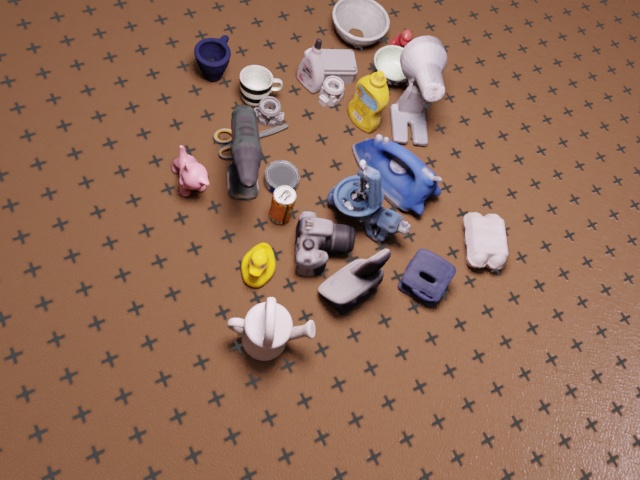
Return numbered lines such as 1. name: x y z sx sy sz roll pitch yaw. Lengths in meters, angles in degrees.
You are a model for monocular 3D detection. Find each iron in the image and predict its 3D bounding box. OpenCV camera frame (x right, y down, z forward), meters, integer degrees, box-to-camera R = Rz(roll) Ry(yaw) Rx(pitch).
1. iron: 0.192 -0.189 1.431 0.258 0.141 0.119 41 65 8

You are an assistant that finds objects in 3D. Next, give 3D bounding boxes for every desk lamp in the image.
1. desk lamp: 0.263 -0.389 1.494 0.118 0.213 0.203 2 66 -10

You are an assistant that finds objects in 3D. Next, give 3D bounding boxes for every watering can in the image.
1. watering can: -0.099 0.178 1.181 0.173 0.194 0.101 -13 69 -16

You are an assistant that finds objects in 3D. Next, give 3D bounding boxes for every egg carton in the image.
1. egg carton: 0.411 0.002 1.430 0.107 0.069 0.150 4 66 -10

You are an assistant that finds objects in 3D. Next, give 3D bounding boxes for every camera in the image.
1. camera: 0.012 0.005 1.332 0.137 0.100 0.143 5 65 -9

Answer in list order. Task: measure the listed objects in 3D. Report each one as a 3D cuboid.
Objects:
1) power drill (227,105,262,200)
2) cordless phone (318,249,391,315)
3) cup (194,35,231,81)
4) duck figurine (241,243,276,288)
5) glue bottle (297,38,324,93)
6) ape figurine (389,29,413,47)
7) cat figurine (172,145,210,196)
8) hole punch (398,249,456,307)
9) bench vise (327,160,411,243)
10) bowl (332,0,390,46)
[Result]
1. power drill: -0.172 -0.181 1.317 0.076 0.208 0.229 -2 67 -12
2. cordless phone: 0.081 0.080 1.265 0.148 0.185 0.094 -37 77 -23
3. cup: -0.273 -0.469 1.488 0.091 0.095 0.118 28 64 2
4. duck figurine: -0.136 0.047 1.291 0.077 0.086 0.104 19 64 -2
5. glue bottle: -0.017 -0.463 1.493 0.078 0.173 0.037 44 66 10
6. ape figurine: 0.236 -0.561 1.632 0.078 0.092 0.076 11 65 -6
7. cat figurine: -0.302 -0.162 1.333 0.067 0.117 0.127 -19 71 -18
8. hole punch: 0.252 0.090 1.348 0.108 0.091 0.101 30 64 3
9. bench vise: 0.128 -0.100 1.335 0.207 0.219 0.121 18 64 -3
10. bowl: 0.111 -0.613 1.639 0.167 0.074 0.167 4 66 -9
